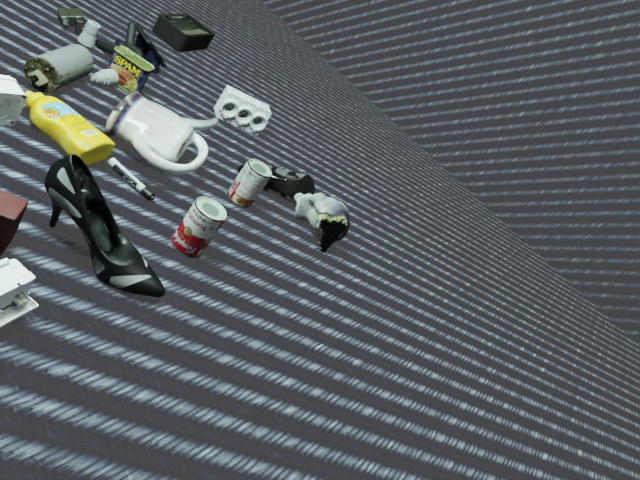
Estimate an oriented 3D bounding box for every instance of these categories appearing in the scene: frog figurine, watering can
[{"bbox_3d":[0.004,-0.067,1.337,0.134,0.123,0.162,60,-3,-40],"label":"frog figurine"},{"bbox_3d":[-0.357,-0.260,1.198,0.223,0.102,0.355,30,28,-15],"label":"watering can"}]
